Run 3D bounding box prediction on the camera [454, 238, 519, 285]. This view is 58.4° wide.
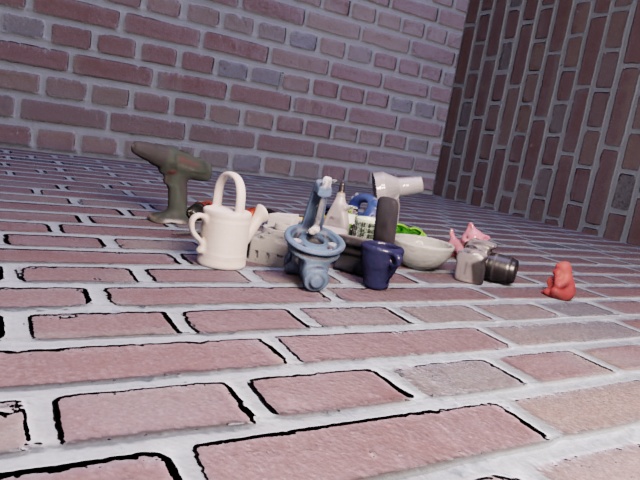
[{"bbox_3d":[0.418,0.056,1.423,0.136,0.101,0.143,14,11,26],"label":"camera"}]

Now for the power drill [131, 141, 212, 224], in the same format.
[{"bbox_3d":[-0.403,-0.151,1.538,0.230,0.208,0.075,0,14,-41],"label":"power drill"}]

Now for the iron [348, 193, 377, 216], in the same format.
[{"bbox_3d":[0.136,-0.090,1.866,0.119,0.141,0.257,4,12,-27],"label":"iron"}]

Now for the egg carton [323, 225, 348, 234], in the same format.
[{"bbox_3d":[0.013,0.005,1.436,0.107,0.069,0.150,11,10,10],"label":"egg carton"}]

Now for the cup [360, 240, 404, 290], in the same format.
[{"bbox_3d":[0.129,0.058,1.176,0.092,0.095,0.117,4,11,-27],"label":"cup"}]

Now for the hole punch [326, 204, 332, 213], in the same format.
[{"bbox_3d":[0.022,-0.072,1.807,0.108,0.091,0.101,11,10,10],"label":"hole punch"}]

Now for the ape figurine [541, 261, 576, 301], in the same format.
[{"bbox_3d":[0.576,0.095,1.371,0.076,0.092,0.078,14,12,27],"label":"ape figurine"}]

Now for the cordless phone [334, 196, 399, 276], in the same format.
[{"bbox_3d":[0.108,-0.014,1.300,0.147,0.185,0.094,12,11,18],"label":"cordless phone"}]

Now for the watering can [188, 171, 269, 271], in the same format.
[{"bbox_3d":[-0.187,-0.044,1.178,0.100,0.194,0.173,14,11,25],"label":"watering can"}]

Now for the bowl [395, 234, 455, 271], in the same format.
[{"bbox_3d":[0.256,0.036,1.465,0.167,0.075,0.167,9,10,-1],"label":"bowl"}]

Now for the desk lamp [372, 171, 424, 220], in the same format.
[{"bbox_3d":[0.260,-0.119,1.928,0.203,0.213,0.118,8,10,-3],"label":"desk lamp"}]

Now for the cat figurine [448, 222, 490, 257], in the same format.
[{"bbox_3d":[0.424,0.004,1.666,0.067,0.118,0.127,0,14,-41],"label":"cat figurine"}]

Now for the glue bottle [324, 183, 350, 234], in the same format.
[{"bbox_3d":[0.053,-0.078,1.632,0.078,0.173,0.037,14,12,28],"label":"glue bottle"}]

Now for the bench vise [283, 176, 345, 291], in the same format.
[{"bbox_3d":[-0.027,-0.026,1.147,0.122,0.220,0.206,2,12,-33],"label":"bench vise"}]
